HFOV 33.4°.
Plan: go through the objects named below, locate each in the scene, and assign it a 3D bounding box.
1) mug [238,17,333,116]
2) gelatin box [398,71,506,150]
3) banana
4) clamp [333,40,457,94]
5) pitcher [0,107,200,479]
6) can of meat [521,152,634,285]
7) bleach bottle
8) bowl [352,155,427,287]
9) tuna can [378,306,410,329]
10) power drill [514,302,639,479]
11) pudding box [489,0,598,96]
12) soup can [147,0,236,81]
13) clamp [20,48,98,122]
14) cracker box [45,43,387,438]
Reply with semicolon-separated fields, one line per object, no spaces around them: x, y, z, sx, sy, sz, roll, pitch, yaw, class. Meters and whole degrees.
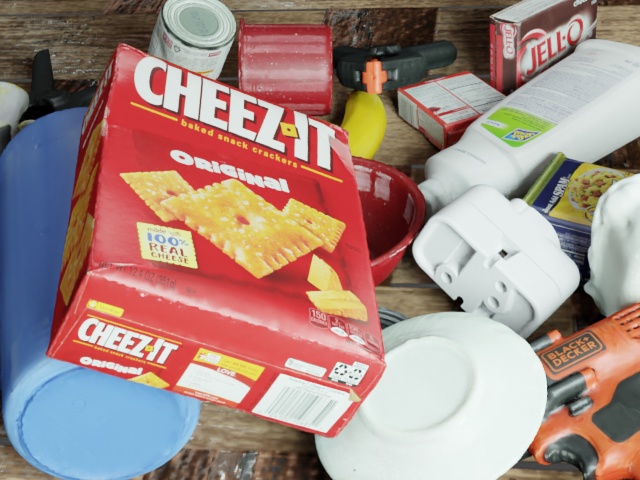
-0.030;-0.151;0.965;0.081;0.093;0.117;0;-1;-1;mug
0.119;-0.111;0.923;0.073;0.030;0.089;-17;35;-18;gelatin box
0.015;-0.079;0.885;0.070;0.037;0.197;14;39;26;banana
0.050;-0.159;0.966;0.120;0.039;0.171;-5;12;21;clamp
-0.150;0.036;0.676;0.144;0.149;0.243;7;34;-18;pitcher
0.190;-0.011;0.744;0.084;0.057;0.102;16;39;26;can of meat
0.165;-0.081;0.842;0.250;0.068;0.103;-30;33;-27;bleach bottle
-0.005;0.001;0.754;0.162;0.055;0.162;-4;34;3;bowl
0.024;0.079;0.655;0.086;0.034;0.086;-4;34;3;tuna can
0.145;0.124;0.541;0.184;0.057;0.188;-27;41;-6;power drill
0.198;-0.170;0.944;0.113;0.090;0.039;-31;41;-33;pudding box
-0.119;-0.162;0.950;0.068;0.102;0.068;11;53;-16;soup can
-0.250;-0.123;0.989;0.165;0.036;0.209;14;39;27;clamp
-0.056;-0.008;0.605;0.164;0.072;0.213;20;36;-21;cracker box
